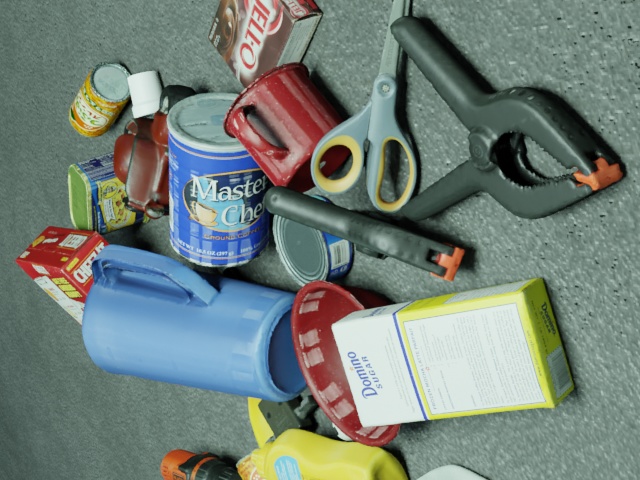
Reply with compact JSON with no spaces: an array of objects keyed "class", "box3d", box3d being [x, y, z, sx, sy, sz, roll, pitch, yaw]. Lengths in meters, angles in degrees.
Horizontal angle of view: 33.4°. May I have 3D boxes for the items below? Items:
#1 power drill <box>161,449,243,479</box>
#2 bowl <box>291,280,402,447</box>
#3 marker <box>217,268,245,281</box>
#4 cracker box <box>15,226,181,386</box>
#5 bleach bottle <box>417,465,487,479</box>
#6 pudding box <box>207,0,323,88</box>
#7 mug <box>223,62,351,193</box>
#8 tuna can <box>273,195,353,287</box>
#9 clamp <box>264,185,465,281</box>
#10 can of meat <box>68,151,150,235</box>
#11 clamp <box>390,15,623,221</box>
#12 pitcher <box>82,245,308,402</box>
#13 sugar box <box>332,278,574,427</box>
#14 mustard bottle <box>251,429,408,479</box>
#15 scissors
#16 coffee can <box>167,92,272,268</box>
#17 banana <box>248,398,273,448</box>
[{"class":"power drill","box3d":[-0.125,0.357,1.324,0.185,0.057,0.187,0,104,58]},{"class":"bowl","box3d":[0.041,0.105,0.977,0.162,0.055,0.162,33,134,43]},{"class":"marker","box3d":[-0.120,0.011,1.200,0.121,0.020,0.020,52,145,24]},{"class":"cracker box","box3d":[-0.254,0.078,1.316,0.213,0.072,0.164,50,156,-26]},{"class":"bleach bottle","box3d":[0.143,0.333,0.957,0.103,0.068,0.251,20,127,52]},{"class":"pudding box","box3d":[-0.051,-0.192,0.956,0.090,0.039,0.114,55,146,20]},{"class":"mug","box3d":[-0.030,-0.093,0.918,0.093,0.117,0.081,-46,72,23]},{"class":"tuna can","box3d":[-0.007,0.001,1.009,0.086,0.033,0.086,34,134,43]},{"class":"clamp","box3d":[0.037,-0.007,0.877,0.172,0.120,0.039,18,95,47]},{"class":"can of meat","box3d":[-0.259,-0.057,1.307,0.057,0.083,0.102,40,139,37]},{"class":"clamp","box3d":[0.123,-0.061,0.773,0.210,0.036,0.164,32,134,44]},{"class":"pitcher","box3d":[-0.125,0.087,1.102,0.243,0.149,0.145,7,91,36]},{"class":"sugar box","box3d":[0.101,0.091,0.838,0.177,0.048,0.093,-12,97,39]},{"class":"mustard bottle","box3d":[0.000,0.238,1.081,0.192,0.058,0.096,4,129,44]},{"class":"scissors","box3d":[0.033,-0.114,0.849,0.016,0.096,0.202,-77,-19,-64]},{"class":"coffee can","box3d":[-0.097,-0.059,1.044,0.103,0.102,0.140,40,138,38]},{"class":"banana","box3d":[-0.023,0.241,1.180,0.198,0.037,0.070,35,106,38]}]
